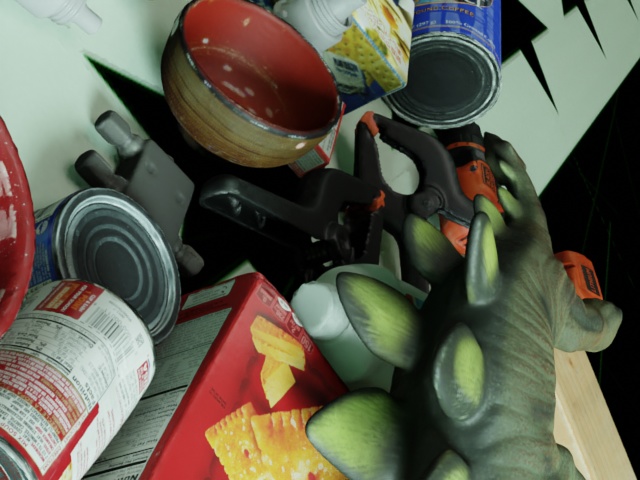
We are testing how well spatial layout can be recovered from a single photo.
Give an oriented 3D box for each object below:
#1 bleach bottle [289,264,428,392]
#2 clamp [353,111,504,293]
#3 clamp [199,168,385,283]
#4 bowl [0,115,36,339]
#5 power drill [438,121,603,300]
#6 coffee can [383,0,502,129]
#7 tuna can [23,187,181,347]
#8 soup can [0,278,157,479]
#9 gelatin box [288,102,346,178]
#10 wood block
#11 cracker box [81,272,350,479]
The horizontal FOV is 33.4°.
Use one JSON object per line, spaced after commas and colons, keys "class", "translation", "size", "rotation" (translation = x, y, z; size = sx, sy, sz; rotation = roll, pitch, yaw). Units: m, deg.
{"class": "bleach bottle", "translation": [0.055, 0.083, 0.666], "size": [0.250, 0.068, 0.102], "rotation": [33, 53, -55]}
{"class": "clamp", "translation": [0.073, -0.015, 0.800], "size": [0.171, 0.120, 0.039], "rotation": [47, -14, 1]}
{"class": "clamp", "translation": [-0.005, 0.001, 0.688], "size": [0.164, 0.036, 0.209], "rotation": [66, 28, -20]}
{"class": "bowl", "translation": [-0.186, -0.016, 0.397], "size": [0.162, 0.055, 0.162], "rotation": [36, 42, -41]}
{"class": "power drill", "translation": [0.166, -0.009, 0.930], "size": [0.187, 0.057, 0.184], "rotation": [42, 29, -21]}
{"class": "coffee can", "translation": [0.107, -0.181, 0.931], "size": [0.102, 0.103, 0.140], "rotation": [45, 37, -33]}
{"class": "tuna can", "translation": [-0.108, 0.018, 0.520], "size": [0.086, 0.034, 0.086], "rotation": [36, 42, -42]}
{"class": "soup can", "translation": [-0.118, 0.068, 0.436], "size": [0.068, 0.069, 0.102], "rotation": [58, 31, -16]}
{"class": "gelatin box", "translation": [-0.023, -0.098, 0.740], "size": [0.089, 0.030, 0.073], "rotation": [49, 33, -28]}
{"class": "wood block", "translation": [0.170, 0.151, 0.819], "size": [0.090, 0.091, 0.206], "rotation": [-19, 87, -60]}
{"class": "cracker box", "translation": [-0.039, 0.142, 0.507], "size": [0.164, 0.072, 0.213], "rotation": [56, 32, -22]}
